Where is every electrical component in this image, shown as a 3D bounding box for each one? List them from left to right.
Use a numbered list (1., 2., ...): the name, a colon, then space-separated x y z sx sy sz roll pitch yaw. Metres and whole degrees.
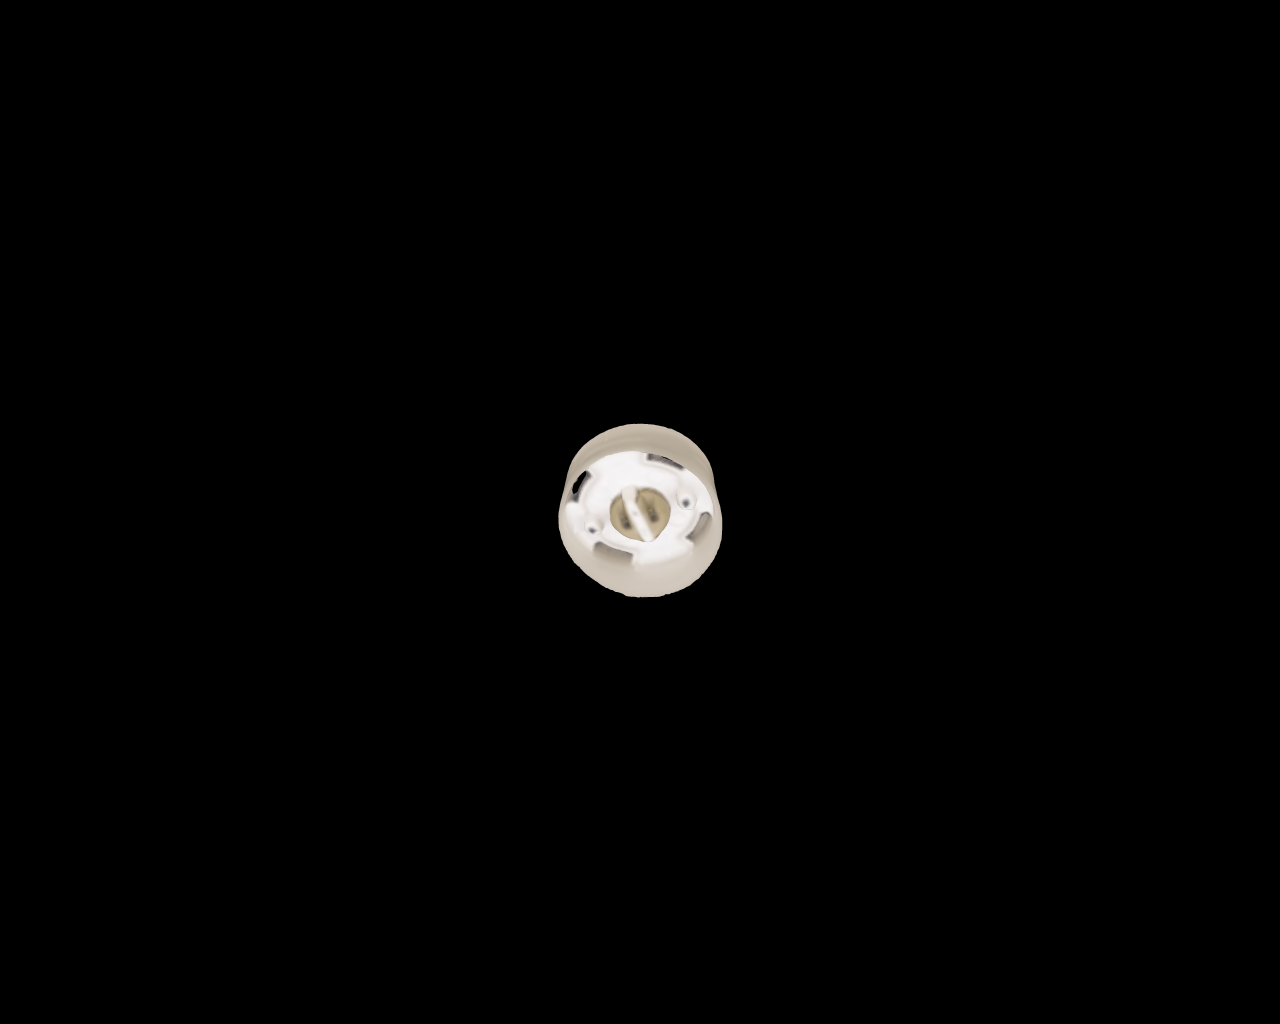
1. electrical component: 0.001 -0.003 0.650 0.099 0.099 0.064 0 41 0
